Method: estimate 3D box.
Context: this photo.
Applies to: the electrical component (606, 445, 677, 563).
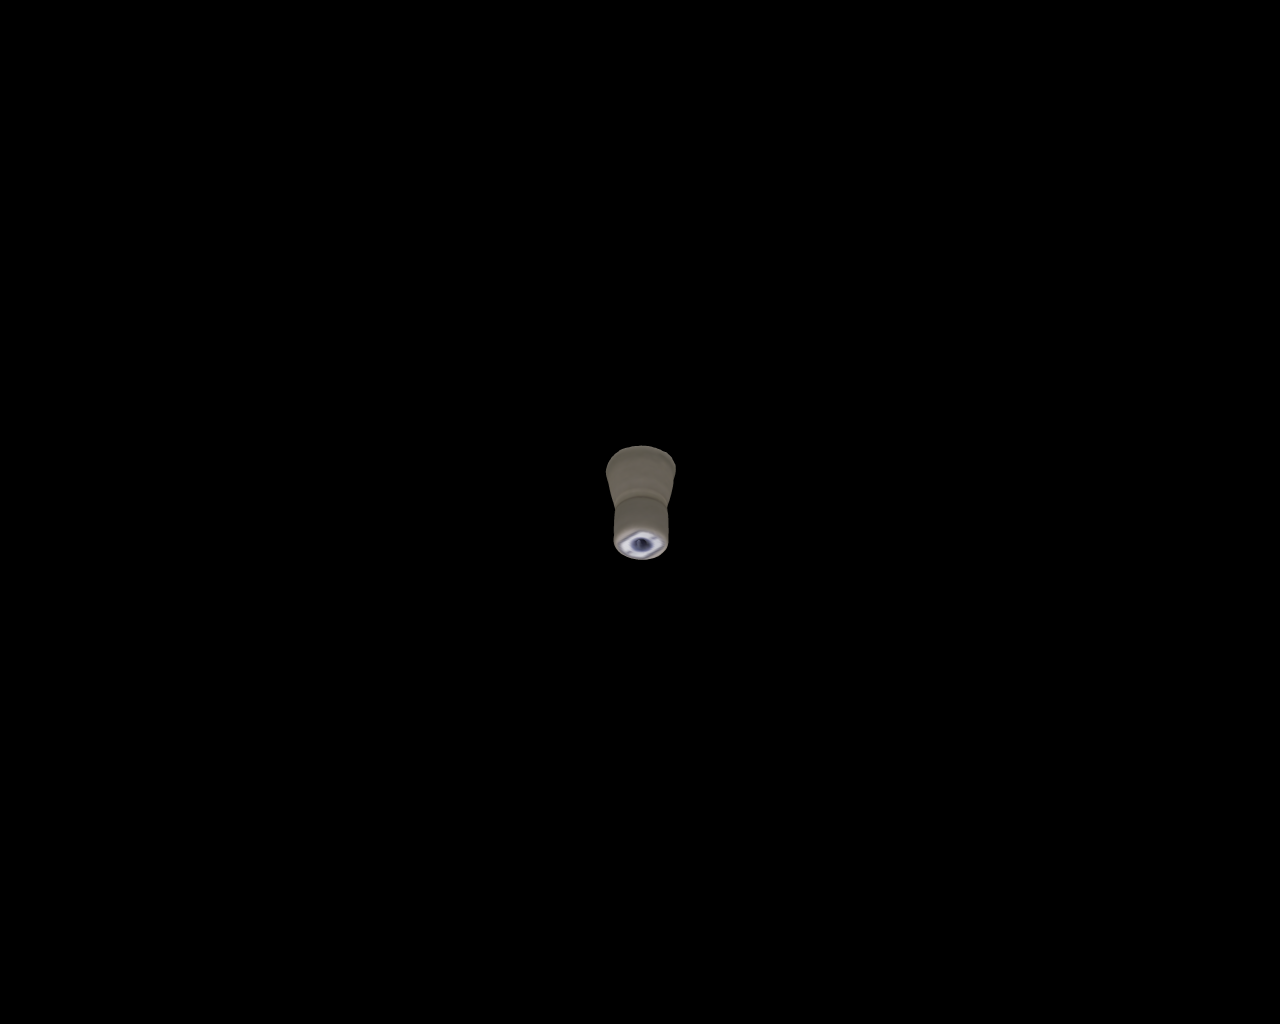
[{"bbox_3d":[0.001,-0.003,0.650,0.044,0.065,0.044,0,-40,0],"label":"electrical component"}]
